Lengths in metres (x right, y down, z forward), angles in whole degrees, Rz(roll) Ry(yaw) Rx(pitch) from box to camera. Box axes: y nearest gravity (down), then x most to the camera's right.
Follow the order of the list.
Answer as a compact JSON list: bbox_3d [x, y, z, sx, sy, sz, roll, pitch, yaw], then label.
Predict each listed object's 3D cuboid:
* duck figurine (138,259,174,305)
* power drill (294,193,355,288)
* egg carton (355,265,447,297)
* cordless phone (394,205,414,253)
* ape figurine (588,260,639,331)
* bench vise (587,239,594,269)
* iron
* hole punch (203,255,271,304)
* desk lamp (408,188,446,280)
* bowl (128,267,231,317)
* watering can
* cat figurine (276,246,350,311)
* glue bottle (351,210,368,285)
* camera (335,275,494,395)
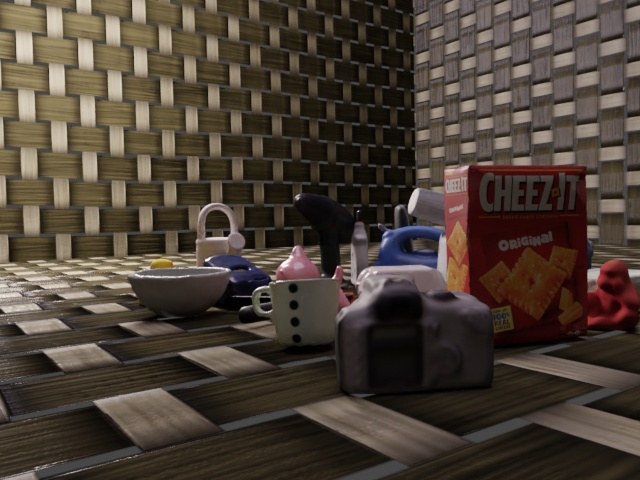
[{"bbox_3d":[-0.292,0.079,1.082,0.104,0.086,0.078,-1,2,14],"label":"duck figurine"},{"bbox_3d":[0.011,0.004,1.252,0.075,0.208,0.230,0,2,25],"label":"power drill"},{"bbox_3d":[0.138,0.081,0.983,0.150,0.069,0.107,-1,2,-5],"label":"egg carton"},{"bbox_3d":[0.205,0.004,1.463,0.094,0.185,0.147,-2,2,-12],"label":"cordless phone"},{"bbox_3d":[0.389,0.072,0.761,0.076,0.092,0.077,-2,2,-21],"label":"ape figurine"},{"bbox_3d":[0.476,-0.008,1.151,0.121,0.220,0.208,0,3,33],"label":"bench vise"},{"bbox_3d":[0.248,0.031,1.307,0.257,0.141,0.119,-1,2,13],"label":"iron"},{"bbox_3d":[-0.150,0.074,1.065,0.100,0.091,0.109,0,3,38],"label":"hole punch"},{"bbox_3d":[0.261,-0.001,1.182,0.203,0.213,0.118,-2,2,-8],"label":"desk lamp"},{"bbox_3d":[-0.230,0.088,0.951,0.167,0.075,0.167,-1,2,0],"label":"bowl"},{"bbox_3d":[-0.215,0.017,1.248,0.172,0.194,0.101,0,3,34],"label":"watering can"},{"bbox_3d":[-0.013,0.066,0.817,0.128,0.118,0.067,-3,3,-37],"label":"cat figurine"},{"bbox_3d":[0.092,0.018,1.322,0.037,0.173,0.078,-1,2,-5],"label":"glue bottle"},{"bbox_3d":[0.080,0.082,0.561,0.143,0.101,0.136,-2,2,-7],"label":"camera"}]
